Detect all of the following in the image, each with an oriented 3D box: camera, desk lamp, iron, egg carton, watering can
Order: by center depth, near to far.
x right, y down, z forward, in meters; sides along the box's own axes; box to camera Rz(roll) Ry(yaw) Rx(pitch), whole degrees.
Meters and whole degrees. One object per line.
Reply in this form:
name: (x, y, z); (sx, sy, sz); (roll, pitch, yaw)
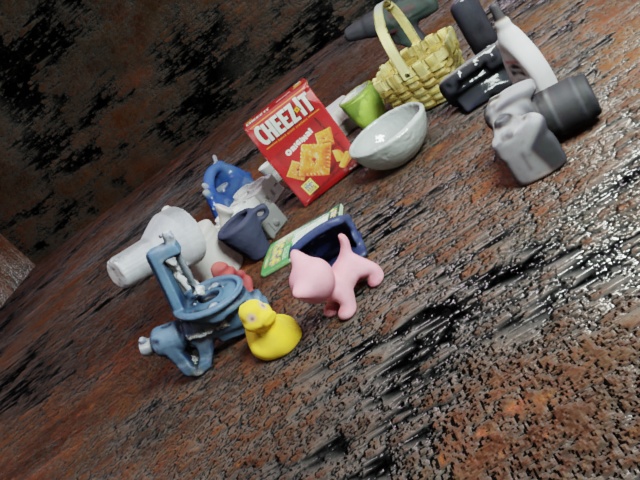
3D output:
camera: (0.302, -0.168, 0.779); (0.136, 0.101, 0.143); (-27, 25, 28)
desk lamp: (-0.277, 0.072, 1.067); (0.117, 0.214, 0.203); (-17, 31, 43)
watering can: (-0.253, -0.004, 1.201); (0.173, 0.194, 0.100); (-49, 24, -22)
egg carton: (0.054, -0.322, 1.499); (0.107, 0.069, 0.150); (-37, 22, 4)
iron: (-0.264, -0.132, 1.533); (0.118, 0.142, 0.258); (-31, 24, 19)

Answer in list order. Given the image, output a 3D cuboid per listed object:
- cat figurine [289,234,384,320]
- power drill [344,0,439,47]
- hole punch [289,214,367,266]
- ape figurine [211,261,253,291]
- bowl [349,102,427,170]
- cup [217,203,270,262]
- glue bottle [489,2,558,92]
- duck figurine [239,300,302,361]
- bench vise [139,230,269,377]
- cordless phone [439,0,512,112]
cat figurine: (0.010, 0.048, 0.795); (0.128, 0.118, 0.067); (-49, 24, -22)
power drill: (0.203, -0.487, 1.400); (0.229, 0.209, 0.075); (-30, 24, 22)
hole punch: (0.008, 0.003, 0.920); (0.108, 0.091, 0.101); (-35, 23, 11)
ape figurine: (-0.163, 0.077, 1.043); (0.076, 0.092, 0.078); (-19, 30, 40)
bowl: (0.142, -0.186, 1.097); (0.167, 0.075, 0.167); (-32, 23, 16)
cup: (-0.136, -0.012, 1.166); (0.117, 0.095, 0.091); (-37, 22, 5)
glue bottle: (0.317, -0.305, 0.923); (0.037, 0.173, 0.078); (-42, 23, -6)
duck figurine: (-0.086, 0.124, 0.843); (0.104, 0.086, 0.078); (-6, 39, 53)
bench vise: (-0.215, 0.104, 0.903); (0.207, 0.220, 0.121); (-44, 23, -11)
cordless phone: (0.269, -0.348, 1.061); (0.147, 0.185, 0.094); (-34, 23, 12)
